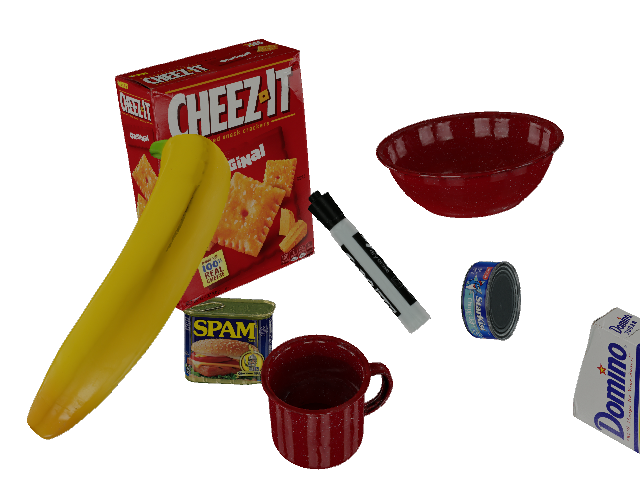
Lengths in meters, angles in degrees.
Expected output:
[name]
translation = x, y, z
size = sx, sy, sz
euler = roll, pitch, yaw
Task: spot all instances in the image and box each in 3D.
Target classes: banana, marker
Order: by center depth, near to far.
[banana]
translation = -0.082, 0.008, 0.519
size = 0.037, 0.197, 0.070
euler = 36, -46, -19
[marker]
translation = 0.033, 0.013, 0.755
size = 0.020, 0.121, 0.020
euler = -39, -5, -4

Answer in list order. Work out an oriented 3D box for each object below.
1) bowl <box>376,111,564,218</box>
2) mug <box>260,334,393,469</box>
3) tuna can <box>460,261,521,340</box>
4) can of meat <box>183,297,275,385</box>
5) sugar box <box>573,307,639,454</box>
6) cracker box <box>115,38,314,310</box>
[bowl]
translation = 0.132, -0.062, 0.934
size = 0.162, 0.055, 0.162
euler = -8, 23, 3
[mug]
translation = 0.008, 0.139, 0.926
size = 0.117, 0.081, 0.093
euler = -16, 41, -17
[tuna can]
translation = 0.186, 0.065, 1.163
size = 0.034, 0.086, 0.086
euler = 1, 0, 34
[can of meat]
translation = -0.102, 0.112, 1.186
size = 0.102, 0.084, 0.057
euler = 3, 14, 3
[sugar box]
translation = 0.279, 0.131, 0.803
size = 0.176, 0.093, 0.048
euler = 26, 35, 35
[cracker box]
translation = -0.090, -0.063, 0.995
size = 0.163, 0.214, 0.072
euler = -22, 30, -34
